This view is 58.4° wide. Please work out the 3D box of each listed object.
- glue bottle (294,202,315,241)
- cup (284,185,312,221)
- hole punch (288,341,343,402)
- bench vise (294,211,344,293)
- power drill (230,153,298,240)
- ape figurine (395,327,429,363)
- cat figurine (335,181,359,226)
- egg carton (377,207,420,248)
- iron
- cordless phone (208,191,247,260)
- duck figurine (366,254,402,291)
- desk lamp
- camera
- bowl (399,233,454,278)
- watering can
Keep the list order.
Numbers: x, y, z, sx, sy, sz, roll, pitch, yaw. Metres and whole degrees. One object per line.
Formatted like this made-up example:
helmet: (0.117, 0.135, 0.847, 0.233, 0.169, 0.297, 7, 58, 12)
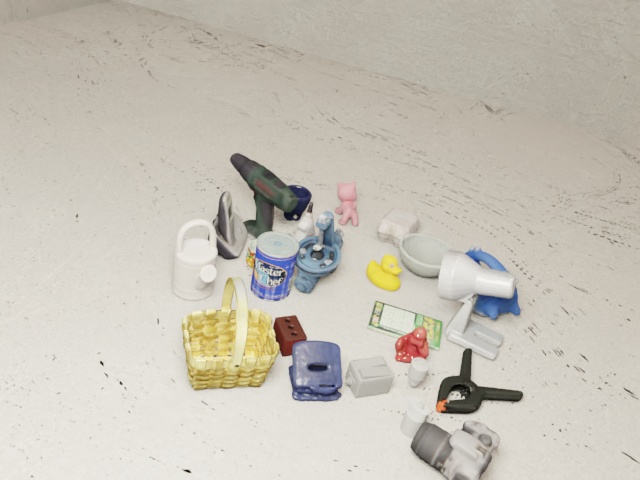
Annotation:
glue bottle: (-0.039, -0.026, 1.530, 0.037, 0.173, 0.078, 26, 36, 21)
cup: (-0.079, -0.098, 1.697, 0.091, 0.095, 0.118, 16, 33, 5)
hole punch: (-0.006, 0.269, 1.175, 0.109, 0.091, 0.101, 4, 34, -14)
bench vise: (0.002, 0.002, 1.459, 0.121, 0.220, 0.207, 13, 33, 1)
power drill: (-0.168, -0.108, 1.577, 0.229, 0.208, 0.076, 28, 36, 23)
ape figurine: (0.216, 0.235, 1.301, 0.077, 0.092, 0.076, 35, 39, 30)
cat figurine: (0.089, -0.123, 1.771, 0.067, 0.118, 0.127, 1, 35, -17)
egg carton: (0.238, -0.040, 1.741, 0.107, 0.069, 0.150, 24, 35, 16)
iron: (0.440, 0.093, 1.544, 0.119, 0.141, 0.257, -4, 37, -24)
cordless phone: (-0.236, -0.057, 1.500, 0.094, 0.185, 0.147, 11, 33, -2)
duck figurine: (0.176, 0.076, 1.530, 0.104, 0.086, 0.078, 34, 39, 29)
desk lamp: (0.368, 0.145, 1.376, 0.202, 0.213, 0.118, 24, 35, 17)
camera: (0.251, 0.387, 1.076, 0.136, 0.101, 0.143, 28, 36, 23)
bowl: (0.296, 0.055, 1.613, 0.167, 0.075, 0.167, 9, 33, -6)
watering can: (-0.283, 0.041, 1.328, 0.172, 0.194, 0.101, 32, 38, 27)
